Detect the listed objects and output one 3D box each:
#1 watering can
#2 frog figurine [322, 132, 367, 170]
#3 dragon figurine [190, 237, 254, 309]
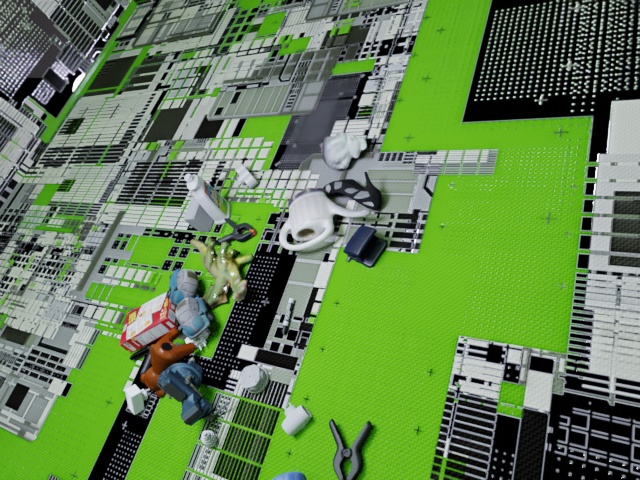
[{"bbox_3d":[0.005,-0.090,1.784,0.345,0.102,0.230,-24,51,17],"label":"watering can"},{"bbox_3d":[0.091,-0.329,1.898,0.159,0.123,0.137,-1,92,20],"label":"frog figurine"},{"bbox_3d":[-0.384,0.126,1.873,0.411,0.120,0.246,7,71,43],"label":"dragon figurine"}]
